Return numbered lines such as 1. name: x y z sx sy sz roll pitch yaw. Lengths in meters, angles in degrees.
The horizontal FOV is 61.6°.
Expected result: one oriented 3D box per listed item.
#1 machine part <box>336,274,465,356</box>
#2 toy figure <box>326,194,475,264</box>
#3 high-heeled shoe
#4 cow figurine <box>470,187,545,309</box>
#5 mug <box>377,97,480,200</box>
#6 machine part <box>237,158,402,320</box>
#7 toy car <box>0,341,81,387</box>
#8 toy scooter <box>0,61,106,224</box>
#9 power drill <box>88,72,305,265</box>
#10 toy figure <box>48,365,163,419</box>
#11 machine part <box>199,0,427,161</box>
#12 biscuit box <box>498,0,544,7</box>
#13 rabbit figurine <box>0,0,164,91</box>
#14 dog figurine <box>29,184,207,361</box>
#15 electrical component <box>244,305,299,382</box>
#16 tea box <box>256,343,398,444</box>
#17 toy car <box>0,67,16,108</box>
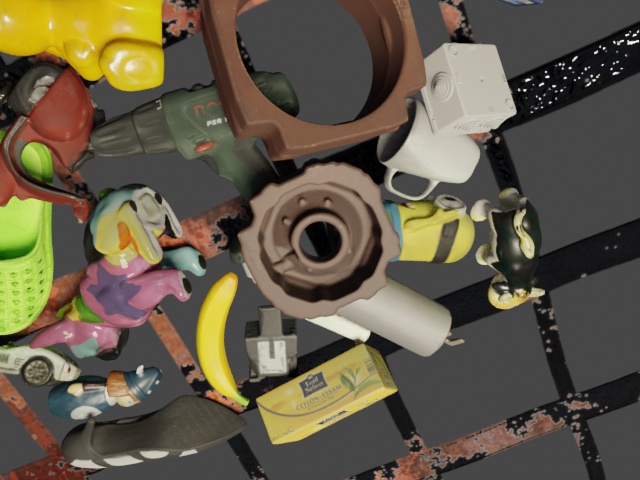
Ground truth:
1. machine part: 0.084 0.087 0.711 0.243 0.079 0.079 27 108 -15
2. toy figure: 0.101 -0.009 0.672 0.180 0.082 0.089 -8 123 -5
3. high-heeled shoe: -0.242 0.295 0.784 0.249 0.086 0.145 10 135 -18
4. cow figurine: 0.249 0.026 0.686 0.068 0.098 0.167 -16 112 -4
5. mug: 0.129 -0.098 0.634 0.107 0.081 0.109 19 93 -18
6. machine part: -0.001 -0.002 0.596 0.179 0.056 0.179 -1 105 -5
7. toy car: -0.419 0.154 0.704 0.202 0.073 0.056 11 74 -9
8. toy scooter: -0.295 -0.095 0.593 0.135 0.075 0.184 36 76 -25
9. power drill: -0.116 -0.079 0.625 0.232 0.086 0.207 -26 107 -4
10. toy figure: -0.294 0.211 0.747 0.155 0.064 0.057 -11 85 4
11. machine part: -0.008 -0.192 0.545 0.201 0.087 0.201 -17 93 -17
12. biscuit box: 0.147 -0.307 0.563 0.203 0.059 0.062 15 111 -10
13. rabbit figurine: -0.245 -0.218 0.522 0.173 0.163 0.121 -8 116 -25
14. dog figurine: -0.266 0.051 0.659 0.219 0.108 0.191 -26 113 9
15. electrical component: -0.067 0.134 0.735 0.075 0.048 0.119 -6 112 -2
16. tea box: 0.012 0.212 0.739 0.170 0.098 0.068 -29 67 10
17. toy car: -0.428 -0.135 0.598 0.089 0.053 0.202 32 109 -37
